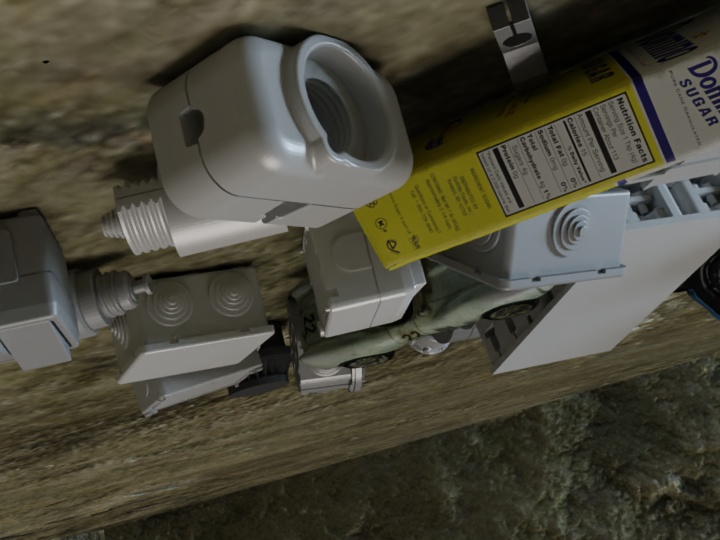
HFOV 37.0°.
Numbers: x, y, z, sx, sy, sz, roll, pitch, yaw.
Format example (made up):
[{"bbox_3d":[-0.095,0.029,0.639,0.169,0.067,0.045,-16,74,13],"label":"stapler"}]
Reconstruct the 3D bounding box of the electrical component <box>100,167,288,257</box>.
[{"bbox_3d":[-0.077,-0.029,0.488,0.081,0.043,0.043,-14,167,-4],"label":"electrical component"}]

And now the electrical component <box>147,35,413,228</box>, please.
[{"bbox_3d":[-0.026,-0.053,0.420,0.059,0.053,0.095,-24,164,36],"label":"electrical component"}]

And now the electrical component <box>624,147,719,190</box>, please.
[{"bbox_3d":[0.175,-0.076,0.567,0.081,0.042,0.063,-12,165,-12],"label":"electrical component"}]

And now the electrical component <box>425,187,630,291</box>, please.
[{"bbox_3d":[0.086,-0.027,0.584,0.100,0.048,0.100,-6,-161,-33],"label":"electrical component"}]

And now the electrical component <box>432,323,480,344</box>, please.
[{"bbox_3d":[0.082,0.022,0.854,0.074,0.052,0.138,-8,165,-25],"label":"electrical component"}]

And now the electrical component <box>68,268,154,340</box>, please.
[{"bbox_3d":[-0.156,0.018,0.608,0.078,0.040,0.040,-15,167,4],"label":"electrical component"}]

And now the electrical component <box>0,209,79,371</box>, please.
[{"bbox_3d":[-0.176,0.014,0.524,0.062,0.061,0.096,-12,167,-10],"label":"electrical component"}]

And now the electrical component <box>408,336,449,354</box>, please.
[{"bbox_3d":[0.068,0.044,0.957,0.048,0.048,0.062,-9,159,-22],"label":"electrical component"}]

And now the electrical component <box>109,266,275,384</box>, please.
[{"bbox_3d":[-0.114,0.036,0.710,0.100,0.048,0.100,-8,166,-25],"label":"electrical component"}]

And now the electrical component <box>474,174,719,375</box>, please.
[{"bbox_3d":[0.159,-0.006,0.721,0.105,0.060,0.186,-8,152,-25],"label":"electrical component"}]

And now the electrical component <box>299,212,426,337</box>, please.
[{"bbox_3d":[0.000,0.000,0.653,0.061,0.061,0.096,-13,167,-7],"label":"electrical component"}]

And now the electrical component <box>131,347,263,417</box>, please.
[{"bbox_3d":[-0.120,0.060,0.796,0.096,0.061,0.062,-16,169,-30],"label":"electrical component"}]

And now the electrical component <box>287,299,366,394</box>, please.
[{"bbox_3d":[-0.026,0.055,0.822,0.051,0.080,0.080,-7,166,-8],"label":"electrical component"}]
